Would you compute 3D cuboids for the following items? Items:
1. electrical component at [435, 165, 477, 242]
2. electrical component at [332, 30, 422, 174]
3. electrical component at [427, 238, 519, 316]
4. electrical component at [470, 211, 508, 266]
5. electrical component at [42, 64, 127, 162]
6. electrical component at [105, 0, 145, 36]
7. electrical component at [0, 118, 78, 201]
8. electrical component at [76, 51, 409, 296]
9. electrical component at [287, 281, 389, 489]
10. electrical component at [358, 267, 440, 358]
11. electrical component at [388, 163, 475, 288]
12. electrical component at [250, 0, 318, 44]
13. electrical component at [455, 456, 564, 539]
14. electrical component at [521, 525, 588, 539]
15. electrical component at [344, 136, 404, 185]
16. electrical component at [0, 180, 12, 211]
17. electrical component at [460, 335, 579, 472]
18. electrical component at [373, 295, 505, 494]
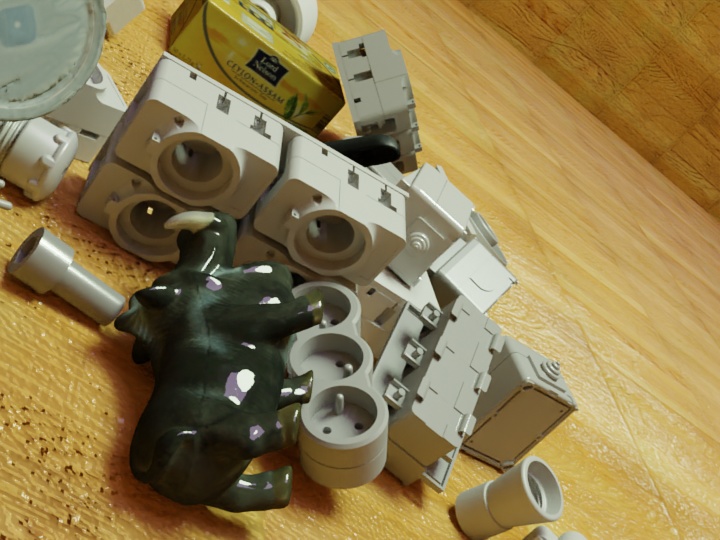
[{"bbox_3d":[0.067,-0.039,1.046,0.063,0.078,0.121,9,33,-21],"label":"electrical component"},{"bbox_3d":[0.021,-0.162,1.081,0.150,0.062,0.089,69,5,-71],"label":"electrical component"},{"bbox_3d":[0.074,0.025,0.903,0.061,0.096,0.062,46,49,5],"label":"electrical component"},{"bbox_3d":[0.110,-0.028,1.142,0.099,0.064,0.099,52,12,-16],"label":"electrical component"},{"bbox_3d":[-0.204,-0.117,0.706,0.089,0.055,0.050,17,33,-51],"label":"electrical component"},{"bbox_3d":[-0.238,-0.259,0.903,0.121,0.079,0.063,45,-9,5],"label":"electrical component"},{"bbox_3d":[-0.204,-0.074,0.641,0.062,0.048,0.048,31,23,-14],"label":"electrical component"},{"bbox_3d":[-0.074,-0.041,0.695,0.186,0.105,0.060,28,35,-21],"label":"electrical component"},{"bbox_3d":[-0.018,0.079,0.665,0.052,0.073,0.138,-6,42,-8],"label":"electrical component"},{"bbox_3d":[0.000,0.000,0.848,0.089,0.061,0.150,32,23,-27],"label":"electrical component"},{"bbox_3d":[0.041,-0.036,0.814,0.061,0.061,0.096,42,20,-4],"label":"electrical component"},{"bbox_3d":[-0.103,-0.265,1.122,0.108,0.108,0.060,40,27,-9],"label":"electrical component"},{"bbox_3d":[0.096,0.155,0.716,0.044,0.065,0.044,33,41,-34],"label":"electrical component"},{"bbox_3d":[0.134,0.209,0.693,0.078,0.058,0.057,45,17,2],"label":"electrical component"},{"bbox_3d":[-0.004,-0.080,1.000,0.096,0.061,0.061,46,20,8],"label":"electrical component"},{"bbox_3d":[-0.217,-0.050,0.560,0.077,0.047,0.065,21,30,-46],"label":"electrical component"},{"bbox_3d":[0.116,0.096,0.825,0.062,0.096,0.061,29,25,-32],"label":"electrical component"},{"bbox_3d":[0.051,0.078,0.729,0.079,0.063,0.121,40,42,-10],"label":"electrical component"}]
